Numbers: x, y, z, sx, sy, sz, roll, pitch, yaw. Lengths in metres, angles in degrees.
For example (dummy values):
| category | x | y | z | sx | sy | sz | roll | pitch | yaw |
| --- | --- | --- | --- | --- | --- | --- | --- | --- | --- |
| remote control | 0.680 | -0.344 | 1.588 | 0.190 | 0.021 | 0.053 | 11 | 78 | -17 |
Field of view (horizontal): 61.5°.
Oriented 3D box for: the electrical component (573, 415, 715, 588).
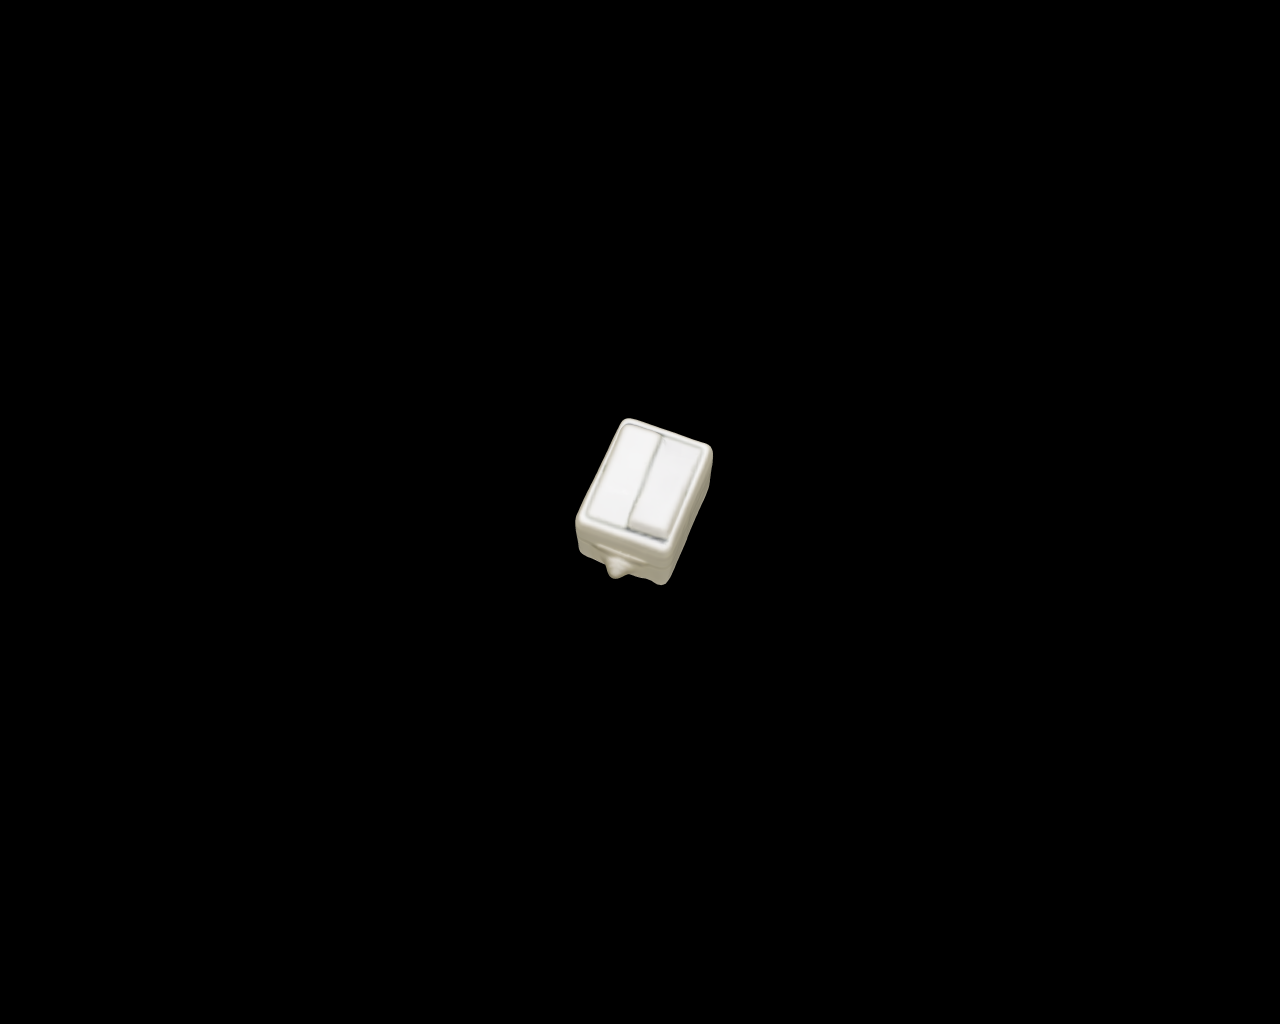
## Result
| category | x | y | z | sx | sy | sz | roll | pitch | yaw |
| --- | --- | --- | --- | --- | --- | --- | --- | --- | --- |
| electrical component | 0.001 | -0.003 | 0.650 | 0.062 | 0.096 | 0.061 | 20 | -24 | 9 |
